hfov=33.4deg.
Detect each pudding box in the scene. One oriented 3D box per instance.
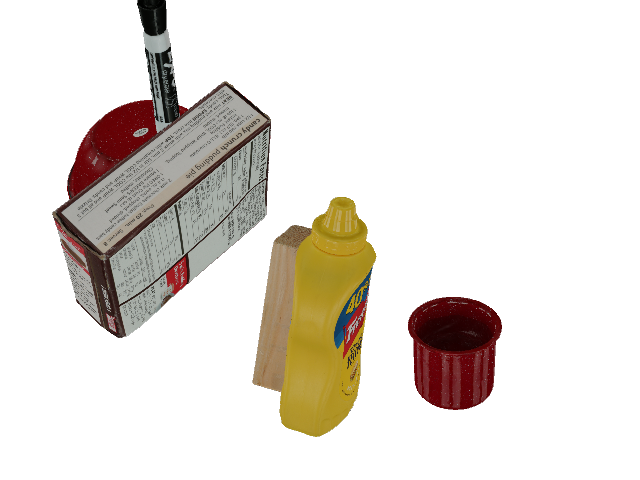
[{"bbox_3d":[-0.075,-0.014,0.534,0.039,0.113,0.090,38,-26,17],"label":"pudding box"}]

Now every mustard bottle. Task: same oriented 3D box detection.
[{"bbox_3d":[0.007,0.052,0.821,0.058,0.192,0.096,17,35,16],"label":"mustard bottle"}]

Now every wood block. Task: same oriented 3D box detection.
[{"bbox_3d":[-0.024,0.095,1.434,0.090,0.206,0.090,14,20,13],"label":"wood block"}]

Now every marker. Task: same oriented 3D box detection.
[{"bbox_3d":[-0.111,-0.121,0.743,0.020,0.020,0.121,0,-41,0],"label":"marker"}]

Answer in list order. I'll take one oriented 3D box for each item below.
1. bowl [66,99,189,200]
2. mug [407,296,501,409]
[{"bbox_3d":[-0.163,-0.082,0.997,0.162,0.162,0.055,0,-44,7],"label":"bowl"},{"bbox_3d":[0.142,0.111,1.090,0.093,0.081,0.117,18,40,30],"label":"mug"}]
